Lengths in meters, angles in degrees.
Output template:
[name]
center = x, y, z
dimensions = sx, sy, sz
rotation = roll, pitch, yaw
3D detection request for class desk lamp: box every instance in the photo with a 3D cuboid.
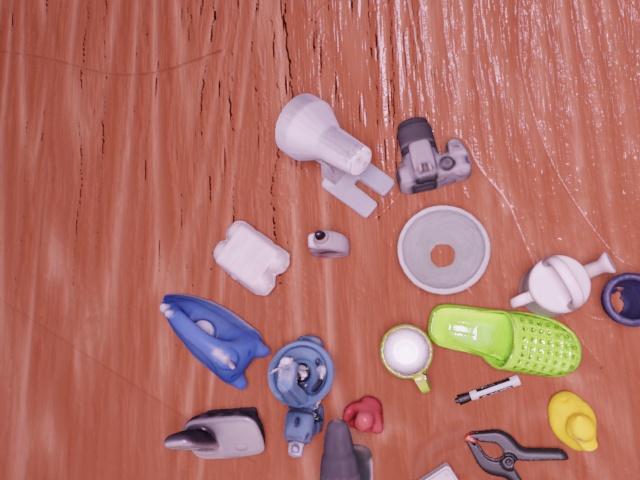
[desk lamp]
center = 0.032, -0.160, 1.076
dimensions = 0.203, 0.214, 0.118
rotation = 37, 88, 14

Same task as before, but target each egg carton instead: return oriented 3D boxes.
[egg carton]
center = -0.138, 0.037, 1.143
dimensions = 0.150, 0.069, 0.107
rotation = 34, 87, 14

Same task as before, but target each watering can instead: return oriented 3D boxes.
[watering can]
center = 0.411, 0.071, 0.976
dimensions = 0.173, 0.194, 0.100
rotation = -46, 75, -1

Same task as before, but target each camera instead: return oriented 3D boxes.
[camera]
center = 0.209, -0.173, 1.106
dimensions = 0.143, 0.101, 0.137
rotation = -14, 77, 7

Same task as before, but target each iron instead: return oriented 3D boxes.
[iron]
center = -0.230, 0.175, 1.096
dimensions = 0.258, 0.141, 0.119
rotation = 33, 87, 14

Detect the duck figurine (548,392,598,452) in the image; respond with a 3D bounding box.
[duck figurine]
center = 0.440, 0.313, 0.982
dimensions = 0.077, 0.086, 0.104
rotation = -24, 76, 5

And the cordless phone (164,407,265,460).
[cordless phone]
center = -0.187, 0.358, 1.031
dimensions = 0.147, 0.185, 0.094
rotation = -11, 78, 8

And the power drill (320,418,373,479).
[power drill]
center = 0.043, 0.411, 0.969
dimensions = 0.075, 0.208, 0.230
rotation = -4, 79, 9

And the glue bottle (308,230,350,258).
[glue bottle]
center = 0.010, 0.004, 1.070
dimensions = 0.078, 0.173, 0.037
rotation = -7, 78, 9

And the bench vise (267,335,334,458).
[bench vise]
center = -0.029, 0.271, 1.002
dimensions = 0.121, 0.220, 0.207
rotation = -16, 77, 7

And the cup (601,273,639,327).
[cup]
center = 0.539, 0.097, 1.000
dimensions = 0.091, 0.095, 0.118
rotation = 42, 89, 15

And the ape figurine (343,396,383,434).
[ape figurine]
center = 0.081, 0.324, 1.039
dimensions = 0.077, 0.092, 0.076
rotation = 40, 88, 15

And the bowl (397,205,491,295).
[bowl]
center = 0.231, 0.023, 1.079
dimensions = 0.167, 0.075, 0.167
rotation = -2, 79, 10
